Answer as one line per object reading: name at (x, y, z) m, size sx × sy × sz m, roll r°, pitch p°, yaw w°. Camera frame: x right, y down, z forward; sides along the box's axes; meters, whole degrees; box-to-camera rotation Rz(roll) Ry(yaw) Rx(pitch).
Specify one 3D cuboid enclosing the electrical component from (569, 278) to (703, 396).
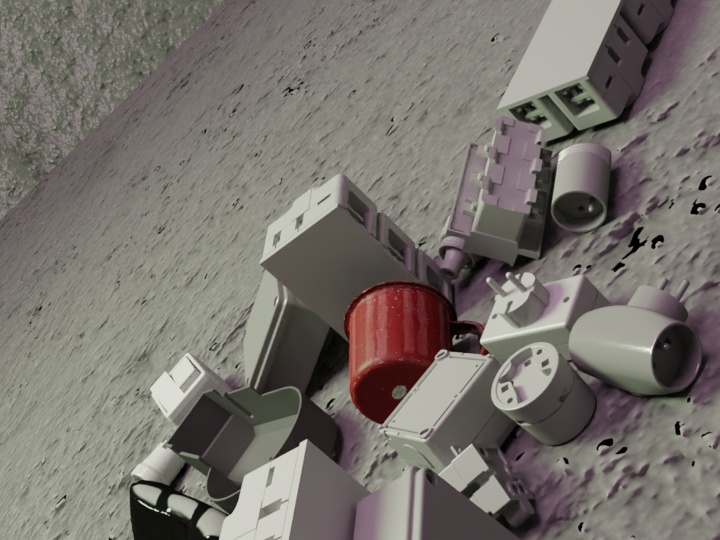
electrical component at (0.186, 0.037, 0.695) m, size 0.079 × 0.044 × 0.077 m, roll -54°, pitch 25°, yaw -15°

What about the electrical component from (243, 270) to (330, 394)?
electrical component at (-0.069, 0.053, 1.026) m, size 0.108 × 0.056 × 0.108 m, roll -105°, pitch 32°, yaw -62°

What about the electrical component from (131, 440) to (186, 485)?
electrical component at (-0.202, 0.200, 1.087) m, size 0.040 × 0.040 × 0.046 m, roll -9°, pitch 37°, yaw 54°

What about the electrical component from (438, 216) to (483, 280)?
electrical component at (0.089, -0.021, 0.943) m, size 0.043 × 0.043 × 0.062 m, roll -13°, pitch 42°, yaw 51°

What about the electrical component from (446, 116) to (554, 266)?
electrical component at (0.124, -0.071, 0.916) m, size 0.063 × 0.079 × 0.121 m, roll 103°, pitch -176°, yaw -46°

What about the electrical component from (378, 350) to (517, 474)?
electrical component at (0.073, 0.103, 0.768) m, size 0.096 × 0.061 × 0.062 m, roll -48°, pitch 23°, yaw -23°

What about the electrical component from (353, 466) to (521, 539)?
electrical component at (0.049, 0.187, 0.613) m, size 0.056 × 0.109 × 0.108 m, roll -36°, pitch 26°, yaw 28°

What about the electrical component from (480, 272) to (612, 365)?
electrical component at (0.122, 0.028, 0.775) m, size 0.083 × 0.076 × 0.047 m, roll -18°, pitch 37°, yaw 48°

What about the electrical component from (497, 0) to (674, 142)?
electrical component at (0.216, -0.207, 1.000) m, size 0.105 × 0.060 × 0.186 m, roll -14°, pitch 40°, yaw 50°

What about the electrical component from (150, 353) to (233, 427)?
electrical component at (-0.171, 0.132, 1.112) m, size 0.061 × 0.061 × 0.096 m, roll -50°, pitch 24°, yaw -6°

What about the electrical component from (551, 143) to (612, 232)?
electrical component at (0.181, -0.073, 0.874) m, size 0.043 × 0.043 × 0.081 m, roll -28°, pitch 31°, yaw 37°

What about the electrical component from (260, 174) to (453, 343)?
electrical component at (0.000, 0.000, 0.926) m, size 0.089 × 0.150 × 0.061 m, roll -35°, pitch 28°, yaw 25°

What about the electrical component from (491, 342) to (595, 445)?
electrical component at (0.124, 0.084, 0.721) m, size 0.055 × 0.047 × 0.055 m, roll -37°, pitch 26°, yaw 21°

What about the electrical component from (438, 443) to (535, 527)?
electrical component at (0.074, 0.148, 0.700) m, size 0.055 × 0.048 × 0.066 m, roll -45°, pitch 61°, yaw 19°

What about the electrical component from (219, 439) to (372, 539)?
electrical component at (-0.011, 0.189, 0.654) m, size 0.062 × 0.150 × 0.089 m, roll -32°, pitch 28°, yaw 28°
